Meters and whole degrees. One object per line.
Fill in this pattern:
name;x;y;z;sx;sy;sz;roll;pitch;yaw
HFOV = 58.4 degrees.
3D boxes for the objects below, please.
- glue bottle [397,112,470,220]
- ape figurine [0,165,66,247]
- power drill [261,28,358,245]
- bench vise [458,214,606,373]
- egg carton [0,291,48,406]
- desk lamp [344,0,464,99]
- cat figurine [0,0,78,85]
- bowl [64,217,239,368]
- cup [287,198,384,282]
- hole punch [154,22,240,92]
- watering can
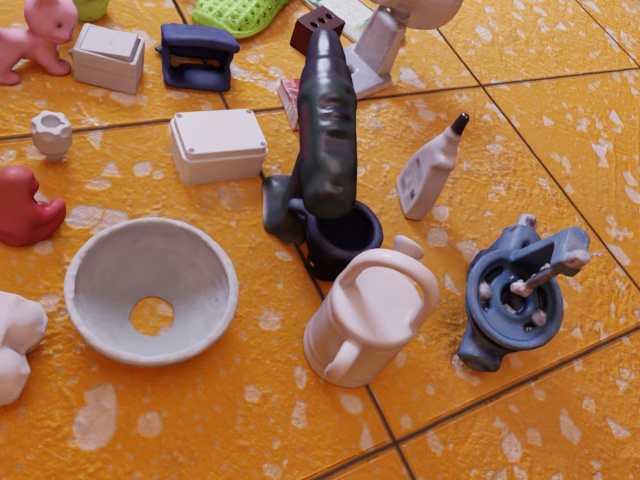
glue bottle;0.155;-0.105;0.770;0.037;0.173;0.078;5;55;-17
ape figurine;-0.313;-0.042;0.600;0.078;0.092;0.076;31;51;3
power drill;-0.012;-0.103;0.683;0.076;0.208;0.229;4;55;-18
bench vise;0.235;0.029;0.675;0.122;0.219;0.207;13;53;-11
egg carton;-0.332;0.092;0.512;0.150;0.069;0.107;13;53;-12
desk lamp;0.109;-0.342;0.894;0.204;0.213;0.118;-32;72;-35
cat figurine;-0.362;-0.271;0.727;0.128;0.117;0.067;-27;69;-33
bowl;-0.171;0.064;0.590;0.168;0.074;0.167;10;53;-14
cup;0.006;0.002;0.688;0.118;0.095;0.092;26;51;-2
hole punch;-0.176;-0.278;0.820;0.109;0.091;0.101;-1;57;-21
watering can;0.056;0.066;0.598;0.101;0.194;0.173;15;52;-10
